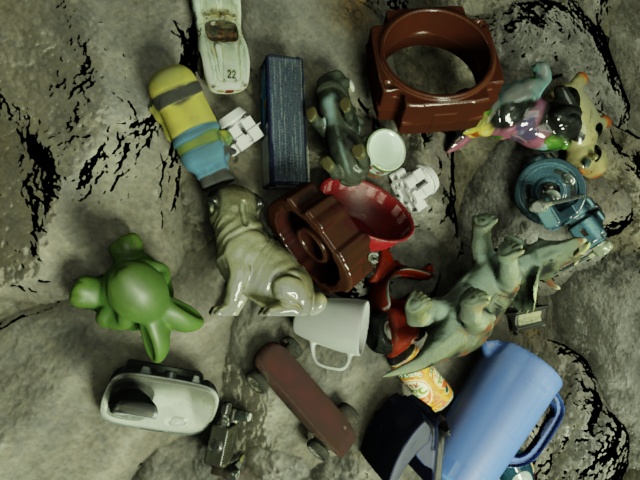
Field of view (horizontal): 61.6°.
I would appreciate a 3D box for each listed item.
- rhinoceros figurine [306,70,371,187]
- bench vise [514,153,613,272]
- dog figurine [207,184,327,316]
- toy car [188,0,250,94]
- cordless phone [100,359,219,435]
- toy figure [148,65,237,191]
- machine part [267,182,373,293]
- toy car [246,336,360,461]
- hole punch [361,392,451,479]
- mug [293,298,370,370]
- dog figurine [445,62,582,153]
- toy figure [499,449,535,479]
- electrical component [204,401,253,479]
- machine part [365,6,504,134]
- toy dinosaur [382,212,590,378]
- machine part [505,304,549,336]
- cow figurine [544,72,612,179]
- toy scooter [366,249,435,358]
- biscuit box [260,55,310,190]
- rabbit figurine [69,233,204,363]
[{"bbox_3d":[0.035,-0.178,0.834,0.112,0.073,0.190,16,57,-62],"label":"rhinoceros figurine"},{"bbox_3d":[0.421,-0.052,0.943,0.240,0.129,0.223,-16,81,-55],"label":"bench vise"},{"bbox_3d":[-0.076,0.013,0.763,0.172,0.121,0.190,3,82,-11],"label":"dog figurine"},{"bbox_3d":[-0.153,-0.321,0.815,0.073,0.056,0.201,-7,87,-21],"label":"toy car"},{"bbox_3d":[-0.193,0.203,0.671,0.146,0.184,0.088,17,74,-18],"label":"cordless phone"},{"bbox_3d":[-0.180,-0.162,0.769,0.082,0.089,0.180,-24,90,-27],"label":"toy figure"},{"bbox_3d":[-0.002,-0.002,0.777,0.056,0.179,0.179,-39,98,-24],"label":"machine part"},{"bbox_3d":[-0.024,0.236,0.800,0.202,0.053,0.089,50,57,-6],"label":"toy car"},{"bbox_3d":[0.124,0.300,0.812,0.092,0.142,0.115,6,93,-16],"label":"hole punch"},{"bbox_3d":[0.014,0.135,0.804,0.107,0.080,0.109,9,80,16],"label":"mug"},{"bbox_3d":[0.332,-0.205,0.955,0.219,0.108,0.191,-33,83,-16],"label":"dog figurine"},{"bbox_3d":[0.345,0.426,0.917,0.154,0.064,0.058,64,25,-3],"label":"toy figure"},{"bbox_3d":[-0.126,0.280,0.752,0.045,0.078,0.102,10,73,5],"label":"electrical component"},{"bbox_3d":[0.183,-0.280,0.878,0.201,0.087,0.201,-5,66,-4],"label":"machine part"},{"bbox_3d":[0.243,0.103,0.841,0.405,0.131,0.192,-40,131,-16],"label":"toy dinosaur"},{"bbox_3d":[0.368,0.097,0.974,0.084,0.039,0.138,-13,90,-13],"label":"machine part"},{"bbox_3d":[0.494,-0.206,1.031,0.127,0.085,0.194,-34,98,-26],"label":"cow figurine"},{"bbox_3d":[0.132,0.092,0.867,0.135,0.075,0.184,-4,81,-23],"label":"toy scooter"},{"bbox_3d":[-0.057,-0.181,0.833,0.063,0.059,0.202,0,84,-19],"label":"biscuit box"},{"bbox_3d":[-0.233,0.078,0.677,0.121,0.170,0.159,-41,98,-19],"label":"rabbit figurine"}]
